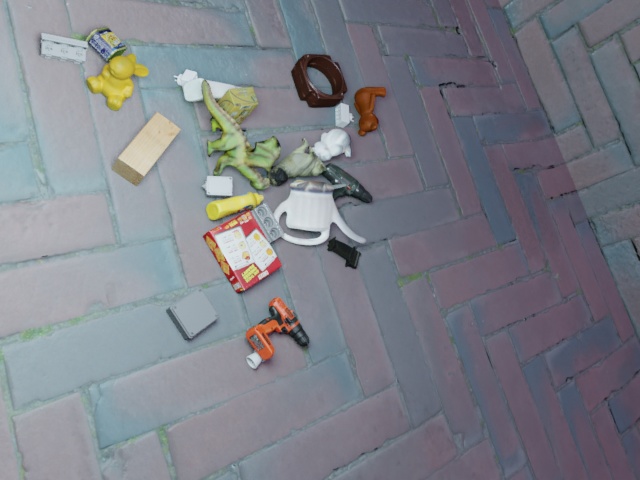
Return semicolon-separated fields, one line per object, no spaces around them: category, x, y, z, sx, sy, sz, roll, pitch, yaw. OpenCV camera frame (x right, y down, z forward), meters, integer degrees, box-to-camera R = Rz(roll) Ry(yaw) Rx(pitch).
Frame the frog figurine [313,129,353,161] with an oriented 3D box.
frog figurine;0.036;-0.361;1.956;0.160;0.120;0.140;-4;42;-26

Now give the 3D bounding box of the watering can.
watering can;0.005;-0.090;1.798;0.347;0.104;0.223;4;97;-16

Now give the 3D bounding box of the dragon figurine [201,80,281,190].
dragon figurine;-0.239;-0.312;1.645;0.243;0.400;0.125;7;46;9
